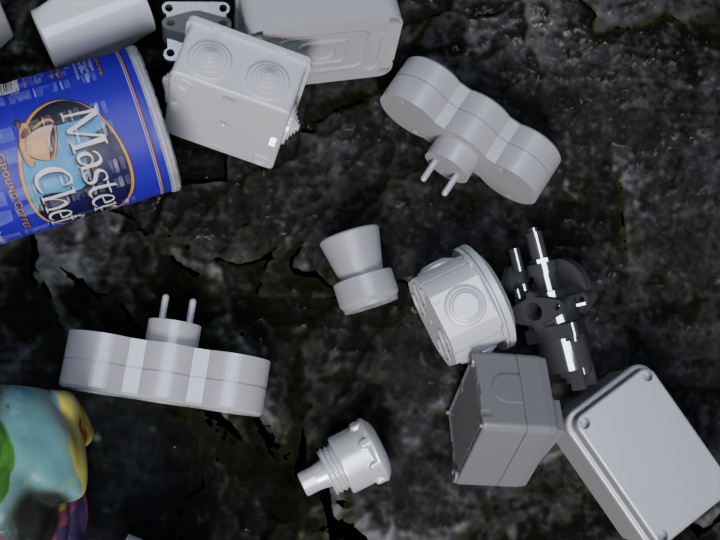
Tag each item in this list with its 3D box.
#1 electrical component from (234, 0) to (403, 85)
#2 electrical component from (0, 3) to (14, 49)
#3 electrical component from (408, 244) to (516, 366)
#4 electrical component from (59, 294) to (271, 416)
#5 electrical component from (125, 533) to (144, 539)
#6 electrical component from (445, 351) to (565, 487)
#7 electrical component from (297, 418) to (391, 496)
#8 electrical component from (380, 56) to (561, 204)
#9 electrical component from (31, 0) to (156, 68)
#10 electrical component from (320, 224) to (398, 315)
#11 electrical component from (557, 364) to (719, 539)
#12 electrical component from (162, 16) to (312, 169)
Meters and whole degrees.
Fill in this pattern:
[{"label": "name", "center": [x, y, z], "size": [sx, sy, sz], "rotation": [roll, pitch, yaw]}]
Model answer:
[{"label": "electrical component", "center": [-0.032, -0.179, 0.778], "size": [0.113, 0.078, 0.057], "rotation": [-8, 68, -11]}, {"label": "electrical component", "center": [-0.286, -0.166, 0.734], "size": [0.047, 0.083, 0.075], "rotation": [43, 77, 0]}, {"label": "electrical component", "center": [0.073, 0.027, 0.762], "size": [0.051, 0.080, 0.080], "rotation": [-26, 85, -7]}, {"label": "electrical component", "center": [-0.130, 0.054, 0.738], "size": [0.138, 0.052, 0.073], "rotation": [10, 79, -8]}, {"label": "electrical component", "center": [-0.140, 0.196, 0.699], "size": [0.079, 0.077, 0.043], "rotation": [23, 77, -4]}, {"label": "electrical component", "center": [0.099, 0.108, 0.749], "size": [0.061, 0.096, 0.061], "rotation": [4, 51, -9]}, {"label": "electrical component", "center": [-0.012, 0.135, 0.748], "size": [0.062, 0.048, 0.048], "rotation": [-26, 85, -6]}, {"label": "electrical component", "center": [0.073, -0.090, 0.795], "size": [0.138, 0.052, 0.073], "rotation": [34, 77, -2]}, {"label": "electrical component", "center": [-0.199, -0.195, 0.774], "size": [0.077, 0.043, 0.079], "rotation": [-25, 85, -12]}, {"label": "electrical component", "center": [0.000, 0.000, 0.772], "size": [0.045, 0.045, 0.055], "rotation": [-16, 84, -12]}, {"label": "electrical component", "center": [0.201, 0.133, 0.776], "size": [0.078, 0.057, 0.113], "rotation": [-34, 87, -13]}, {"label": "electrical component", "center": [-0.088, -0.121, 0.752], "size": [0.100, 0.099, 0.048], "rotation": [19, 65, -6]}]
